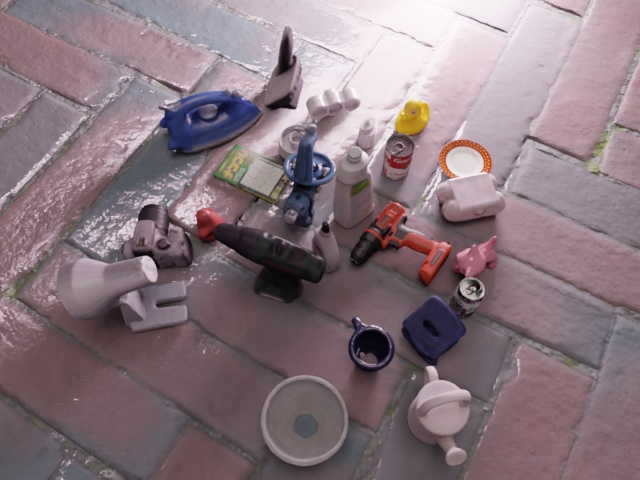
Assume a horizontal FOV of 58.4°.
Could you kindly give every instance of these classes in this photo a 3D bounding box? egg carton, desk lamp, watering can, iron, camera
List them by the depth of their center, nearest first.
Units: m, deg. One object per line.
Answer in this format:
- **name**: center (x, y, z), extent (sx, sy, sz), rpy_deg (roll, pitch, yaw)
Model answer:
- **watering can**: center (0.227, 0.320, 1.056), extent (0.101, 0.194, 0.172), rpy_deg (-29, 66, -14)
- **desk lamp**: center (-0.391, 0.103, 1.158), extent (0.203, 0.213, 0.118), rpy_deg (-10, 63, -5)
- **camera**: center (-0.362, -0.015, 1.281), extent (0.143, 0.101, 0.137), rpy_deg (-2, 63, 0)
- **egg carton**: center (0.351, -0.097, 1.338), extent (0.150, 0.069, 0.107), rpy_deg (-13, 64, -6)
- **iron**: center (-0.270, -0.319, 1.413), extent (0.258, 0.141, 0.118), rpy_deg (-21, 65, -10)

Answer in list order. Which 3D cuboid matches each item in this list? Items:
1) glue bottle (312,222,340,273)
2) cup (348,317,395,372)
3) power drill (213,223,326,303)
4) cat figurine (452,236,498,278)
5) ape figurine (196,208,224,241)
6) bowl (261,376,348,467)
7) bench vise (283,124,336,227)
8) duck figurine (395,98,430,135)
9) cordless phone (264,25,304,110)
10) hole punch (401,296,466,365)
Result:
- **glue bottle**: center (0.011, 0.004, 1.229), extent (0.037, 0.173, 0.078), rpy_deg (-31, 67, -14)
- **cup**: center (0.095, 0.219, 1.164), extent (0.092, 0.095, 0.117), rpy_deg (-26, 66, -12)
- **power drill**: center (-0.100, 0.051, 1.186), extent (0.229, 0.208, 0.076), rpy_deg (15, 64, 8)
- **cat figurine**: center (0.339, 0.040, 1.242), extent (0.128, 0.118, 0.067), rpy_deg (-38, 69, -17)
- **ape figurine**: center (-0.256, -0.042, 1.300), extent (0.076, 0.092, 0.078), rpy_deg (16, 64, 8)
- **bowl**: center (-0.029, 0.352, 1.108), extent (0.167, 0.075, 0.167), rpy_deg (0, 63, 0)
- **bench vise**: center (-0.024, -0.140, 1.277), extent (0.121, 0.220, 0.207), rpy_deg (0, 63, 1)
- **duck figurine**: center (0.237, -0.323, 1.445), extent (0.105, 0.086, 0.077), rpy_deg (-39, 69, -18)
- **cordless phone**: center (-0.095, -0.432, 1.446), extent (0.094, 0.185, 0.147), rpy_deg (5, 63, 3)
- **hole punch**: center (0.233, 0.187, 1.182), extent (0.101, 0.091, 0.108), rpy_deg (-34, 68, -16)
